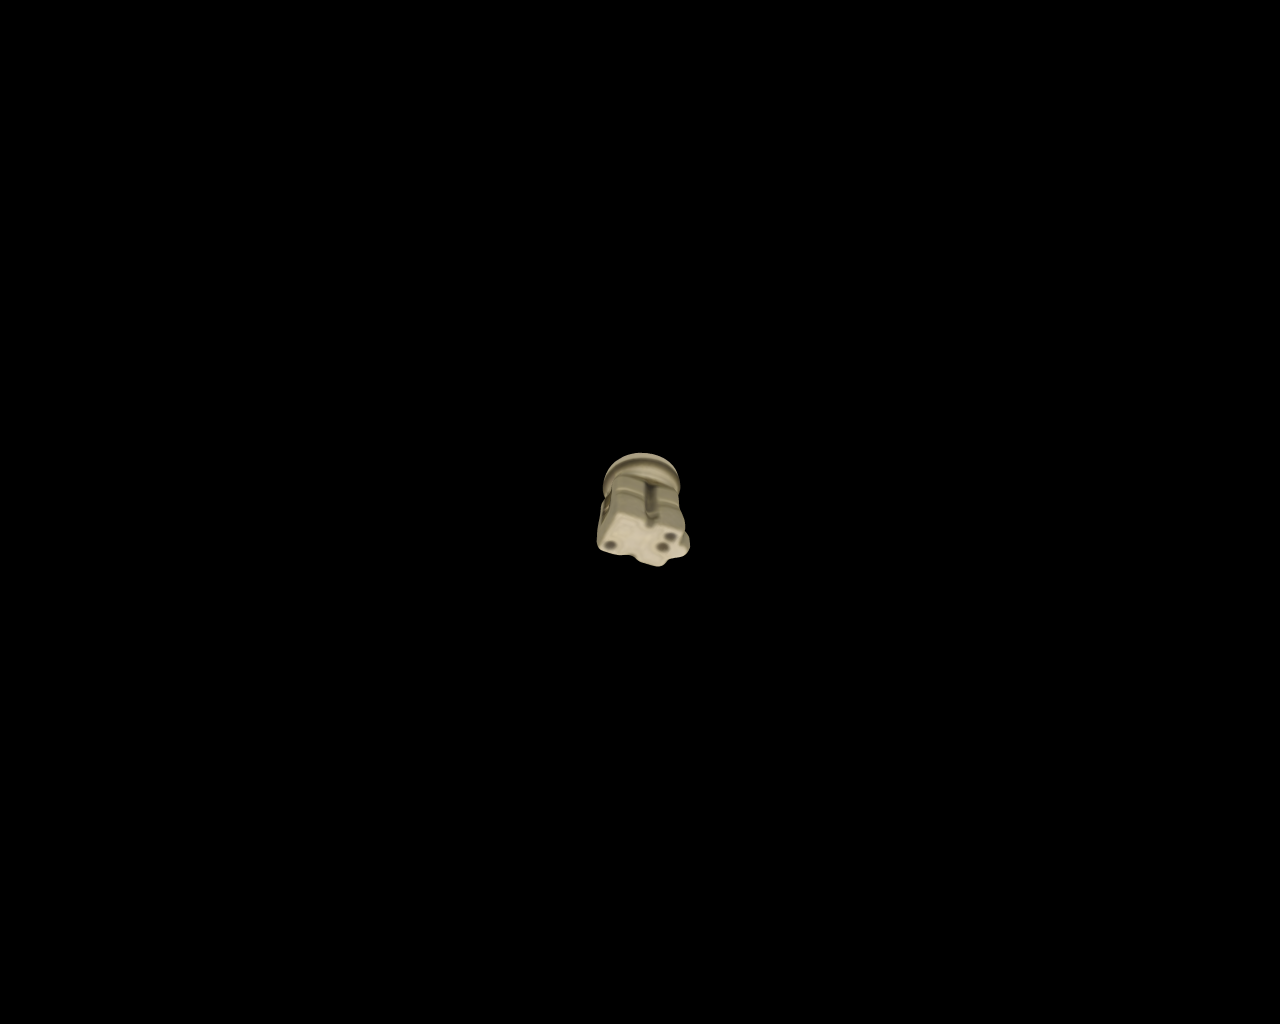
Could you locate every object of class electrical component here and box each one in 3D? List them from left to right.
[{"bbox_3d":[0.001,-0.003,0.650,0.066,0.055,0.048,17,-48,-16],"label":"electrical component"}]
